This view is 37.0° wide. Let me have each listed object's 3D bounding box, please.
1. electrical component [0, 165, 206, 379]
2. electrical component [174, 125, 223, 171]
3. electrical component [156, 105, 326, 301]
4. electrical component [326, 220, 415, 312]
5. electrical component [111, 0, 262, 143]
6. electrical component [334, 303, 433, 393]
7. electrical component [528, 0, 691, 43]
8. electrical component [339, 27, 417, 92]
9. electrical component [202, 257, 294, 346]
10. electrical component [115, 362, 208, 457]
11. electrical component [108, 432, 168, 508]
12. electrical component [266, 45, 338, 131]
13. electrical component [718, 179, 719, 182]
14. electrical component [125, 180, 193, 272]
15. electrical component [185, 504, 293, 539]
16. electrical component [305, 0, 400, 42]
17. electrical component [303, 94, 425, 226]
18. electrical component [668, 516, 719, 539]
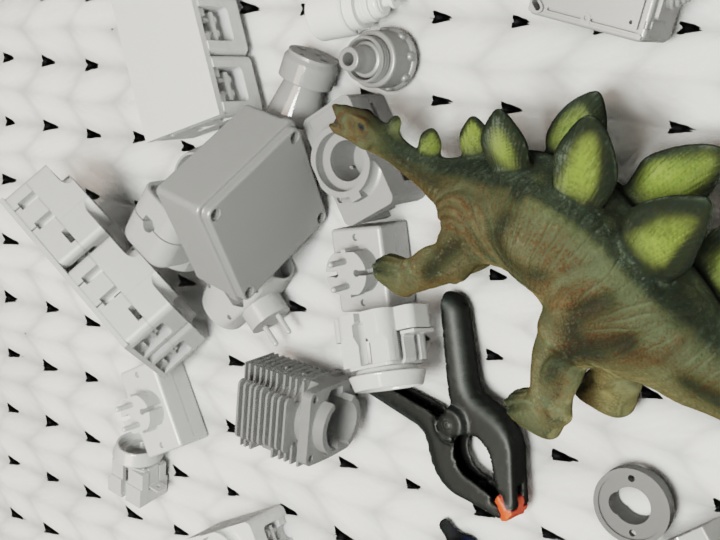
[{"bbox_3d":[-0.223,-0.001,0.954,0.060,0.105,0.186,-42,70,-7],"label":"electrical component"},{"bbox_3d":[-0.105,-0.093,0.879,0.044,0.077,0.079,37,118,25],"label":"electrical component"},{"bbox_3d":[-0.089,-0.051,0.833,0.056,0.108,0.108,26,151,32],"label":"electrical component"},{"bbox_3d":[0.000,0.000,0.823,0.047,0.077,0.065,-3,97,36],"label":"electrical component"},{"bbox_3d":[-0.145,-0.191,0.899,0.089,0.062,0.150,-13,91,36],"label":"electrical component"},{"bbox_3d":[0.018,0.060,0.800,0.078,0.058,0.057,-15,77,40],"label":"electrical component"},{"bbox_3d":[0.167,-0.181,0.680,0.096,0.061,0.061,24,112,30],"label":"electrical component"},{"bbox_3d":[0.009,-0.156,0.796,0.048,0.062,0.048,7,103,34],"label":"electrical component"},{"bbox_3d":[-0.086,0.027,0.909,0.077,0.043,0.079,-43,74,33],"label":"electrical component"},{"bbox_3d":[-0.193,0.128,0.984,0.047,0.076,0.083,-23,84,35],"label":"electrical component"},{"bbox_3d":[-0.212,0.188,1.029,0.066,0.048,0.055,22,118,30],"label":"electrical component"},{"bbox_3d":[-0.045,-0.144,0.847,0.045,0.045,0.055,32,115,26],"label":"electrical component"},{"bbox_3d":[0.254,-0.058,0.652,0.055,0.048,0.066,-26,83,43],"label":"electrical component"},{"bbox_3d":[-0.147,-0.039,0.908,0.054,0.095,0.059,44,121,20],"label":"electrical component"},{"bbox_3d":[-0.109,0.250,0.961,0.089,0.056,0.050,-24,84,36],"label":"electrical component"},{"bbox_3d":[-0.006,-0.197,0.812,0.078,0.040,0.040,-2,98,36],"label":"electrical component"},{"bbox_3d":[0.001,-0.084,0.819,0.050,0.056,0.089,-28,82,36],"label":"electrical component"},{"bbox_3d":[0.231,0.201,0.717,0.066,0.048,0.055,-38,69,34],"label":"electrical component"}]
